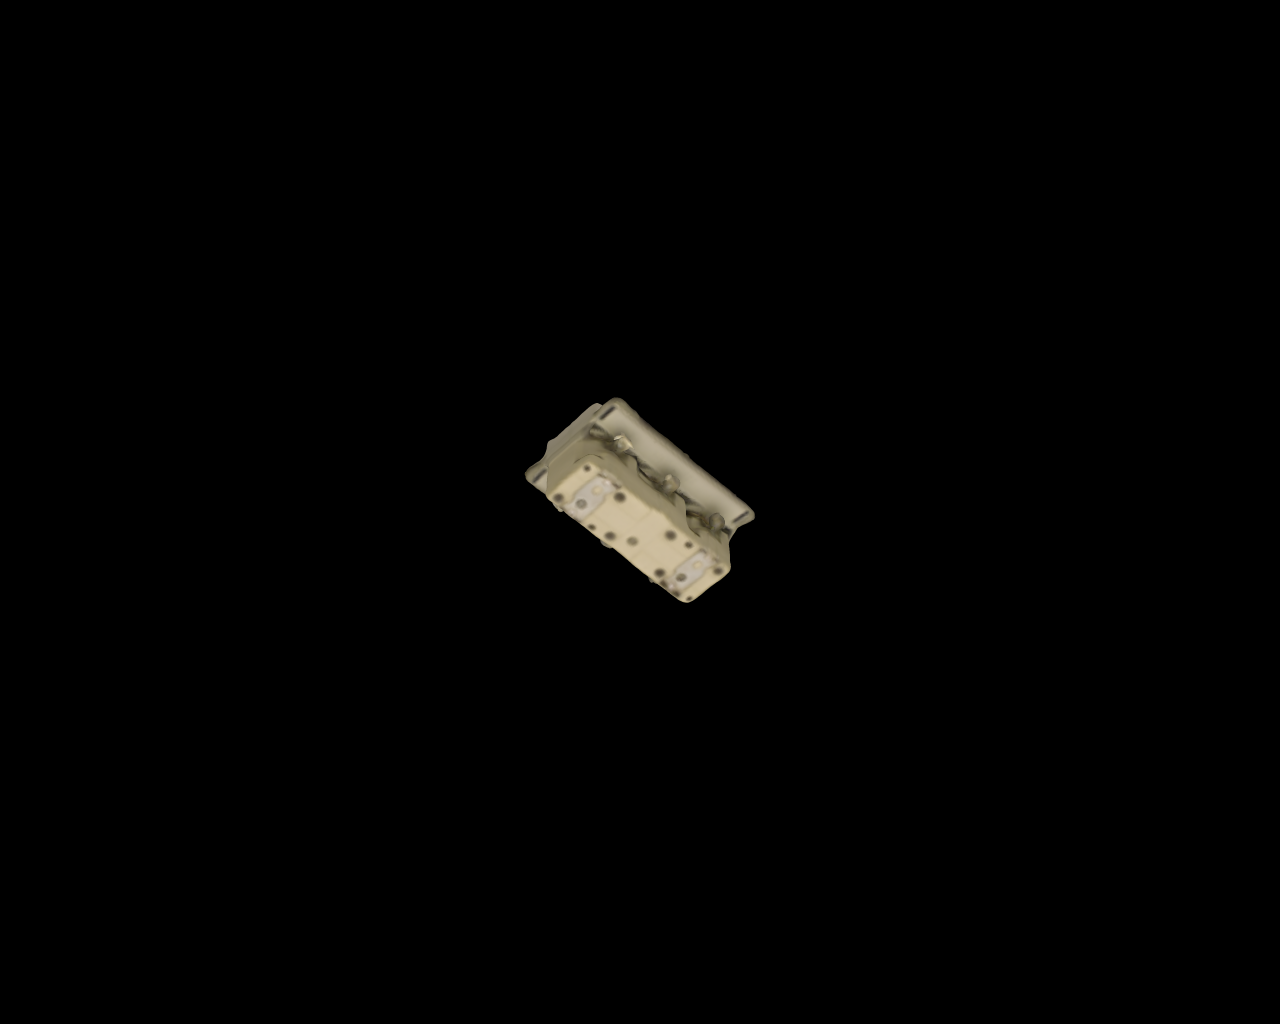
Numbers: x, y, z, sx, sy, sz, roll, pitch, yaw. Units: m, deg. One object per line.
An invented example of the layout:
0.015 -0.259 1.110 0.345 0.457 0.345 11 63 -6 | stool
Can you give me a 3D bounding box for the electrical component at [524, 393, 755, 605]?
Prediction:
0.001 -0.003 0.650 0.078 0.063 0.121 -39 -62 25 | electrical component
